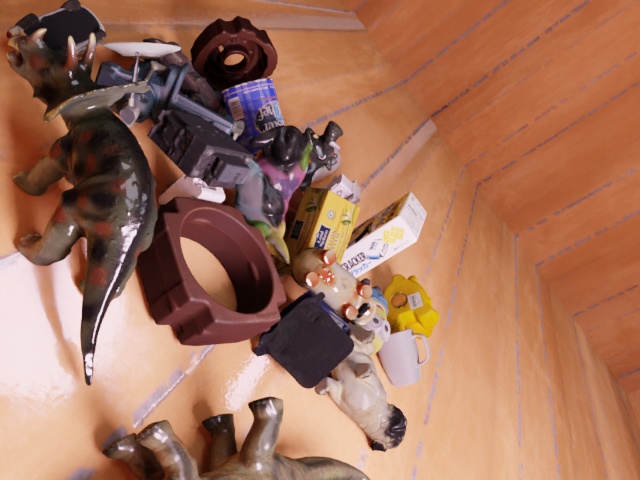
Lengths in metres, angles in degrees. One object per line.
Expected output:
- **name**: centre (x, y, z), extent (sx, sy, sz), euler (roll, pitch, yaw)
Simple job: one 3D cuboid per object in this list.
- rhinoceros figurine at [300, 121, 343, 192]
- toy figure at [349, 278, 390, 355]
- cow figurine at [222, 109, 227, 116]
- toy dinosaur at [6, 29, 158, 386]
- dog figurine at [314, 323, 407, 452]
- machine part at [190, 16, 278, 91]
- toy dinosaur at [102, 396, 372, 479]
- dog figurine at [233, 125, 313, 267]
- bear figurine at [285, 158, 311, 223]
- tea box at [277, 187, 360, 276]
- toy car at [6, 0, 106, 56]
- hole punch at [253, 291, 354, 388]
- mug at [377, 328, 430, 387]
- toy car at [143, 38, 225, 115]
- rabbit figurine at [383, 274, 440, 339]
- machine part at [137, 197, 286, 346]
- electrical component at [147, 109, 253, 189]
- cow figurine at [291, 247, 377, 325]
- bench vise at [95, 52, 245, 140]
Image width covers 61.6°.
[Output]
- **rhinoceros figurine**: centre (-0.023, -0.171, 1.132), extent (0.112, 0.190, 0.073), euler (25, 40, -16)
- **toy figure**: centre (0.095, 0.154, 1.068), extent (0.082, 0.089, 0.180), euler (16, 27, -8)
- **cow figurine**: centre (-0.141, -0.291, 1.165), extent (0.068, 0.098, 0.167), euler (51, 28, 1)
- **toy dinosaur**: centre (-0.253, -0.059, 0.624), extent (0.131, 0.192, 0.405), euler (4, 55, -55)
- **dog figurine**: centre (0.077, 0.251, 0.934), extent (0.190, 0.121, 0.172), euler (56, 27, -31)
- **machine part**: centre (-0.182, -0.380, 1.125), extent (0.179, 0.179, 0.056), euler (19, 41, -49)
- **toy dinosaur**: centre (-0.083, 0.290, 0.614), extent (0.471, 0.105, 0.198), euler (5, 62, -45)
- **dog figurine**: centre (-0.076, -0.065, 0.919), extent (0.108, 0.192, 0.219), euler (124, -57, -83)
- **bear figurine**: centre (-0.028, -0.066, 1.068), extent (0.196, 0.132, 0.120), euler (45, 29, -7)
- **tea box**: centre (-0.002, -0.003, 0.998), extent (0.098, 0.068, 0.169), euler (23, 85, -45)
- **toy car**: centre (-0.398, -0.312, 0.823), extent (0.073, 0.056, 0.202), euler (51, 28, -22)
- **hole punch**: centre (-0.019, 0.149, 0.845), extent (0.115, 0.142, 0.092), euler (47, 8, -6)
- **mug**: centre (0.173, 0.236, 1.084), extent (0.080, 0.110, 0.107), euler (3, 71, -63)
- **toy car**: centre (-0.260, -0.320, 1.039), extent (0.202, 0.053, 0.089), euler (49, 30, 2)
- **rabbit figurine**: centre (0.203, 0.164, 1.230), extent (0.173, 0.122, 0.162), euler (48, 15, -45)
- **machine part**: centre (-0.157, 0.047, 0.776), extent (0.201, 0.087, 0.201), euler (11, 51, -56)
- **electrical component**: centre (-0.168, -0.131, 0.796), extent (0.134, 0.058, 0.115), euler (41, 21, 20)
- **cow figurine**: centre (0.027, 0.086, 0.931), extent (0.194, 0.085, 0.127), euler (41, -11, -29)
- **bench vise**: centre (-0.238, -0.223, 0.885), extent (0.240, 0.128, 0.224), euler (22, 17, -19)
